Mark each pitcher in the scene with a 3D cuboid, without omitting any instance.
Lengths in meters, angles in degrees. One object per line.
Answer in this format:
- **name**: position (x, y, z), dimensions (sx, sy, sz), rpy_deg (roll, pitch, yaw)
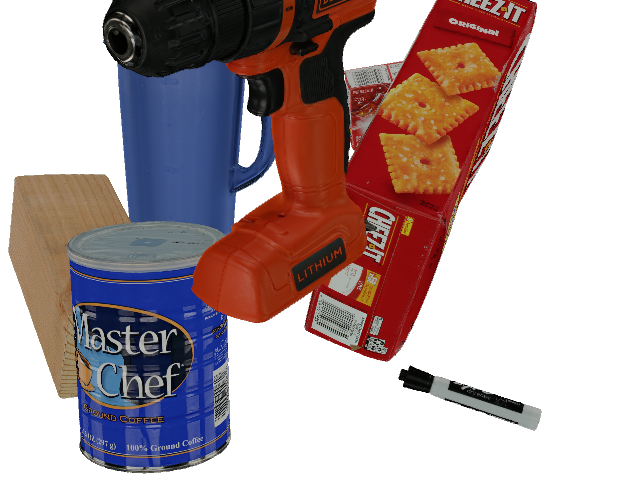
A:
- **pitcher**: position (-0.131, -0.100, 1.088), dimensions (0.144, 0.243, 0.149), rpy_deg (-11, 27, -28)

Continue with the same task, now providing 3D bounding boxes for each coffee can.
- **coffee can**: position (-0.111, 0.067, 0.705), dimensions (0.103, 0.140, 0.103), rpy_deg (0, 15, 0)

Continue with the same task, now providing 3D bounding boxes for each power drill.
- **power drill**: position (-0.027, -0.056, 0.520), dimensions (0.057, 0.188, 0.184), rpy_deg (25, 38, 31)

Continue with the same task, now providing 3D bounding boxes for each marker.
- **marker**: position (0.124, 0.131, 0.894), dimensions (0.121, 0.020, 0.020), rpy_deg (18, 2, 6)

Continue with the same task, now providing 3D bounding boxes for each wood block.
- **wood block**: position (-0.208, 0.033, 0.945), dimensions (0.090, 0.091, 0.206), rpy_deg (-3, 36, -28)

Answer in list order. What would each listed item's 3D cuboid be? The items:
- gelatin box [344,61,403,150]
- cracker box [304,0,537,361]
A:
- **gelatin box**: position (0.068, -0.122, 0.950), dimensions (0.089, 0.030, 0.073), rpy_deg (-10, -42, -4)
- **cracker box**: position (0.069, -0.048, 0.716), dimensions (0.072, 0.213, 0.164), rpy_deg (23, -37, 8)
